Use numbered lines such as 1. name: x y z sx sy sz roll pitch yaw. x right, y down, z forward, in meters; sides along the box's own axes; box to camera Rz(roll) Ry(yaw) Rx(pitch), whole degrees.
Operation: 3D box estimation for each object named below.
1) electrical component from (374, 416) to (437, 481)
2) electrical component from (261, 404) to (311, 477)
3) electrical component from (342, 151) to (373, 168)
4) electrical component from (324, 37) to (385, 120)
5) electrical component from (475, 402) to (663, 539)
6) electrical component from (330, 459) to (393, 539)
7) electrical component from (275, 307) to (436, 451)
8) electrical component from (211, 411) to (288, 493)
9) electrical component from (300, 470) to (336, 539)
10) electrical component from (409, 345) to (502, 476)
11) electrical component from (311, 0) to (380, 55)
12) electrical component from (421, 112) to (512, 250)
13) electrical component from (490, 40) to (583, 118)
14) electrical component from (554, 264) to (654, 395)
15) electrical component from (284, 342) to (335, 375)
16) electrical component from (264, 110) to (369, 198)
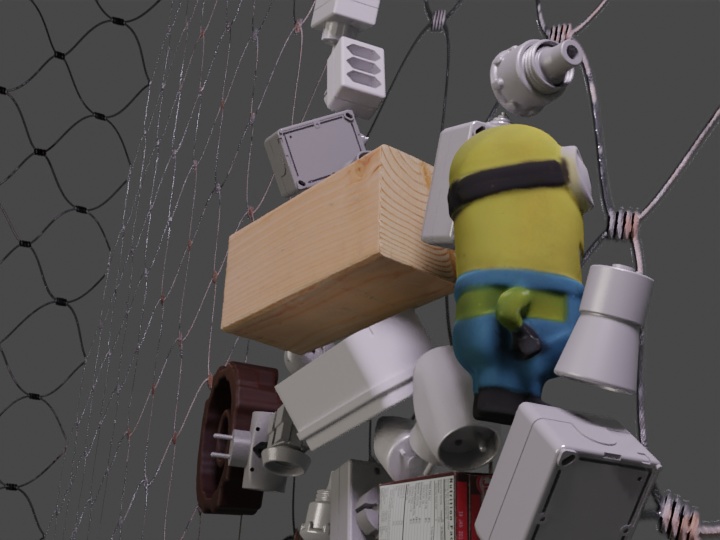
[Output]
1. electrical component: 0.029 0.128 0.796 0.078 0.040 0.040 -139 63 -68
2. electrical component: -0.068 0.165 1.033 0.066 0.048 0.055 132 152 -54
3. electrical component: 0.001 -0.076 0.988 0.079 0.043 0.077 -104 32 -50
4. electrical component: -0.012 -0.180 1.078 0.076 0.047 0.065 129 147 -50
5. electrical component: 0.104 0.124 0.566 0.061 0.062 0.096 -127 52 -65
6. electrical component: 0.013 0.182 0.799 0.075 0.047 0.083 132 144 -53
7. electrical component: 0.001 0.083 0.804 0.113 0.078 0.057 -37 79 44
8. electrical component: -0.110 0.182 1.086 0.043 0.079 0.077 136 142 -72
9. electrical component: -0.021 0.198 0.890 0.048 0.048 0.062 144 142 -61
10. electrical component: 0.058 0.105 0.728 0.077 0.043 0.079 -105 33 -52
11. electrical component: -0.019 -0.258 1.144 0.083 0.047 0.075 -174 97 -70
12. electrical component: 0.084 -0.058 0.725 0.061 0.062 0.096 -178 100 -70
13. electrical component: 0.119 -0.130 0.702 0.062 0.048 0.048 -23 57 58
14. electrical component: 0.133 0.030 0.574 0.044 0.044 0.065 -178 104 -70
15. electrical component: -0.053 0.086 1.041 0.062 0.048 0.048 127 149 -63
16. electrical component: -0.038 -0.114 1.053 0.061 0.096 0.061 -14 95 68
